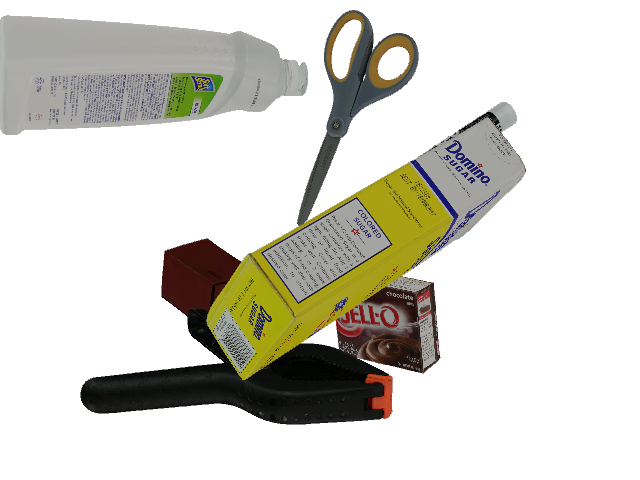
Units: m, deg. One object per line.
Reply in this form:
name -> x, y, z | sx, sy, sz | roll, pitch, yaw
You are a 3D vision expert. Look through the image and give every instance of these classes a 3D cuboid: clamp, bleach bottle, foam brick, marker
clamp -> -0.046, 0.093, 0.782 | 0.210, 0.036, 0.164 | 4, 19, 15
bleach bottle -> -0.136, -0.133, 0.887 | 0.250, 0.068, 0.103 | 0, -29, -17
foam brick -> -0.104, 0.041, 0.987 | 0.052, 0.051, 0.078 | -16, 34, -39
marker -> 0.090, -0.063, 0.772 | 0.121, 0.020, 0.020 | -33, 10, -15

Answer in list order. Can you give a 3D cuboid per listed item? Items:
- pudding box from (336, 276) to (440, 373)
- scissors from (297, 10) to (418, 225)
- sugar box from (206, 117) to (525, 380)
pudding box -> 0.067, 0.081, 1.107 | 0.114, 0.090, 0.039 | 8, 25, 37
scissors -> 0.035, -0.109, 0.969 | 0.096, 0.202, 0.016 | 5, -5, 15
sugar box -> 0.026, 0.003, 0.581 | 0.176, 0.048, 0.093 | -28, -12, -30
